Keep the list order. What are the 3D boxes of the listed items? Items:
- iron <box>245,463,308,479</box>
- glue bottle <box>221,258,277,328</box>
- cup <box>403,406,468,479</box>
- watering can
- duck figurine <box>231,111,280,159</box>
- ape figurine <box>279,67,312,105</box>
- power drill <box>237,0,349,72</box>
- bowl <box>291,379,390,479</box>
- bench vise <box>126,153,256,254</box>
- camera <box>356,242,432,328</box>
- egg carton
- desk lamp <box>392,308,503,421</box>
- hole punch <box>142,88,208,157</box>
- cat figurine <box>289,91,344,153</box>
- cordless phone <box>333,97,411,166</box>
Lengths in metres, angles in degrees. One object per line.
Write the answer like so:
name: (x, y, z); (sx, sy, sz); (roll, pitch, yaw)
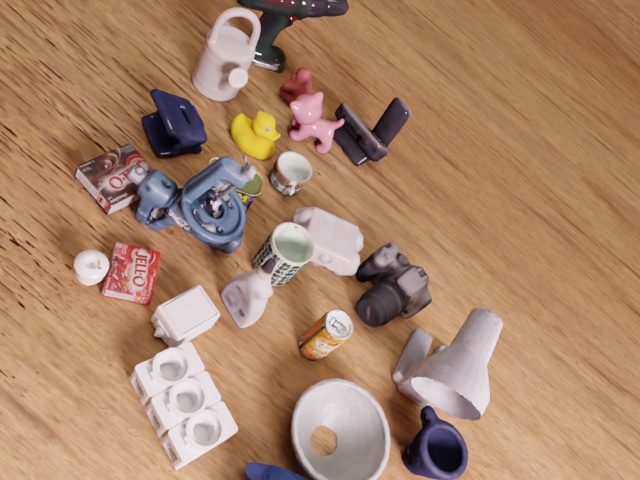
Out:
iron: (0.015, 0.390, 0.790); (0.259, 0.141, 0.118); (25, 52, -13)
glue bottle: (-0.104, 0.074, 0.902); (0.037, 0.173, 0.078); (-21, 73, -37)
cup: (0.175, 0.340, 0.943); (0.092, 0.094, 0.117); (-3, 63, -31)
watering can: (-0.176, -0.369, 1.129); (0.101, 0.193, 0.173); (-22, 73, -37)
duck figurine: (-0.123, -0.221, 1.135); (0.104, 0.086, 0.078); (41, 50, 0)
ape figurine: (-0.045, -0.340, 1.251); (0.078, 0.092, 0.076); (-7, 64, -32)
power drill: (-0.080, -0.469, 1.237); (0.230, 0.208, 0.075); (9, 57, -24)
bowl: (0.022, 0.307, 0.890); (0.168, 0.074, 0.167); (14, 55, -21)
bench vise: (-0.199, -0.067, 0.908); (0.208, 0.219, 0.121); (10, 56, -24)
camera: (0.127, 0.089, 1.070); (0.137, 0.100, 0.143); (-30, 78, -39)
egg carton: (0.010, 0.004, 1.079); (0.150, 0.069, 0.107); (23, 52, -15)
desk lamp: (0.214, 0.211, 0.969); (0.118, 0.213, 0.203); (37, 50, -4)
hole punch: (-0.262, -0.220, 1.053); (0.101, 0.091, 0.108); (-16, 69, -35)
cat figurine: (-0.011, -0.257, 1.200); (0.128, 0.117, 0.067); (20, 53, -17)
cordless phone: (0.113, -0.262, 1.230); (0.147, 0.184, 0.094); (47, 50, 5)
